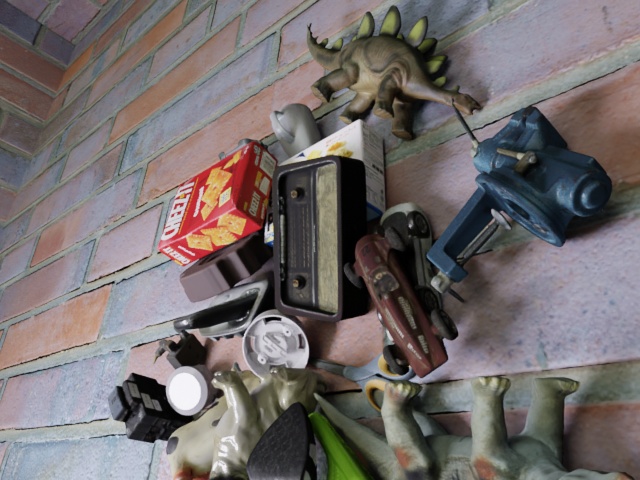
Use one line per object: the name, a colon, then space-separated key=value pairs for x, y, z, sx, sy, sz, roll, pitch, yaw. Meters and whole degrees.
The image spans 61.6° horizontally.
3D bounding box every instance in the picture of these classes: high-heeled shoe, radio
high-heeled shoe: x=-0.023 y=0.313 z=0.594 sx=0.086 sy=0.145 sz=0.249 roll=-17 pitch=26 yaw=25
radio: x=-0.002 y=-0.002 z=0.785 sx=0.131 sy=0.073 sz=0.229 roll=-1 pitch=89 yaw=38

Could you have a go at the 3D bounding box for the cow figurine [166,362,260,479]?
cow figurine: x=-0.139 y=0.272 z=0.801 sx=0.195 sy=0.085 sz=0.127 roll=-35 pitch=45 yaw=-9

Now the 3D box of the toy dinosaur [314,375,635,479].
toy dinosaur: x=0.140 y=0.235 z=0.537 sx=0.405 sy=0.131 sz=0.192 roll=-22 pitch=61 yaw=48

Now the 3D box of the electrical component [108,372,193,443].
electrical component: x=-0.300 y=0.294 z=0.940 sx=0.058 sy=0.134 sz=0.115 roll=-56 pitch=38 yaw=4

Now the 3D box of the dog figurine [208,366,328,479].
dog figurine: x=-0.067 y=0.268 z=0.699 sx=0.172 sy=0.121 sz=0.190 roll=-5 pitch=70 yaw=-4

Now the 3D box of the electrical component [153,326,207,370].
electrical component: x=-0.253 y=0.211 z=0.976 sx=0.045 sy=0.102 sz=0.078 roll=-13 pitch=36 yaw=33

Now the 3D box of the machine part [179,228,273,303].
machine part: x=-0.164 y=0.040 z=0.946 sx=0.179 sy=0.056 sz=0.179 roll=-30 pitch=13 yaw=7

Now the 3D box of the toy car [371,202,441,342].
toy car: x=0.116 y=0.041 z=0.722 sx=0.073 sy=0.056 sz=0.202 roll=-23 pitch=54 yaw=33

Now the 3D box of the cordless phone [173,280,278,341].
cordless phone: x=-0.170 y=0.125 z=0.860 sx=0.147 sy=0.184 sz=0.088 roll=-16 pitch=85 yaw=40

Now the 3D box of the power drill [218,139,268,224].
power drill: x=-0.168 y=-0.090 z=1.080 sx=0.232 sy=0.086 sz=0.207 roll=-26 pitch=46 yaw=32

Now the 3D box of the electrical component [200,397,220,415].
electrical component: x=-0.165 y=0.292 z=0.887 sx=0.094 sy=0.021 sz=0.063 roll=11 pitch=75 yaw=50

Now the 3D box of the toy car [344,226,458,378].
toy car: x=0.091 y=0.069 z=0.651 sx=0.089 sy=0.053 sz=0.202 roll=-38 pitch=46 yaw=18

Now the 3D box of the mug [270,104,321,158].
mug: x=-0.042 y=-0.194 z=0.997 sx=0.081 sy=0.109 sz=0.107 roll=-36 pitch=59 yaw=19

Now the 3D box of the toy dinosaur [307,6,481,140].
toy dinosaur: x=0.087 y=-0.297 z=0.927 sx=0.472 sy=0.105 sz=0.198 roll=32 pitch=84 yaw=41

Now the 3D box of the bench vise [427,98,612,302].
bench vise: x=0.205 y=-0.043 z=0.634 sx=0.240 sy=0.128 sz=0.224 roll=-50 pitch=38 yaw=6
